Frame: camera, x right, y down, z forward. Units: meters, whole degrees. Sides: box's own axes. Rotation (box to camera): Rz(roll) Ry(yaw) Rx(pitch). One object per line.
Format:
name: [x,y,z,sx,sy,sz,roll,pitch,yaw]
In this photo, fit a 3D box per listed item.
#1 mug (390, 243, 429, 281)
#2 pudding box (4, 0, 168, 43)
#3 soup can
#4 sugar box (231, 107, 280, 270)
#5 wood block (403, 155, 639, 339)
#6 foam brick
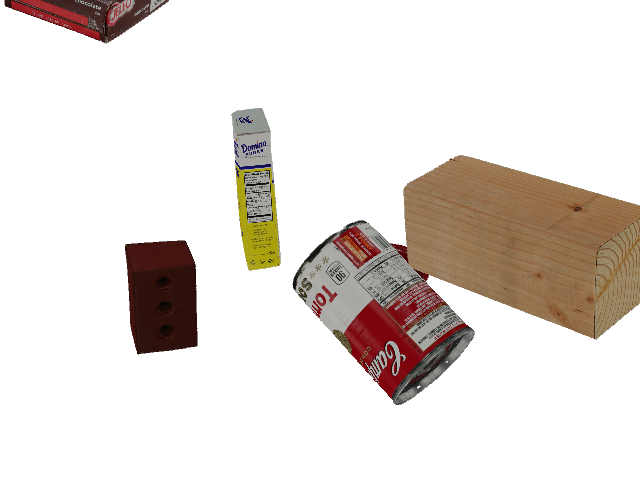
mug: [0.076,0.068,1.134,0.093,0.081,0.117,-24,41,-26]
pudding box: [-0.173,-0.199,0.818,0.090,0.039,0.113,22,35,11]
soup can: [0.039,0.045,0.682,0.102,0.069,0.068,47,19,18]
sugar box: [-0.079,-0.063,1.293,0.048,0.176,0.093,-9,25,-6]
wood block: [0.183,-0.001,0.961,0.090,0.090,0.206,-29,36,-36]
foam brick: [-0.132,0.046,0.886,0.053,0.078,0.051,-6,25,-14]
